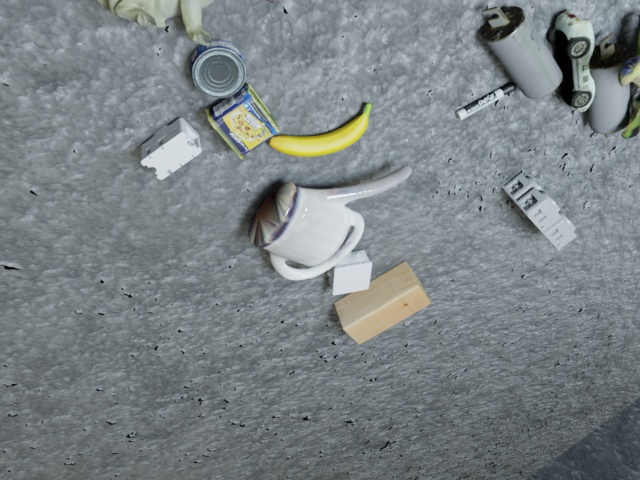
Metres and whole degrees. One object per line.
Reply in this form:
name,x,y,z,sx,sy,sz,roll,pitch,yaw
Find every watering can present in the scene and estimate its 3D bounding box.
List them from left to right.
watering can,0.003,-0.051,1.007,0.223,0.106,0.342,23,120,-33

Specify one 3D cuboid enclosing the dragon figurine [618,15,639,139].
dragon figurine,0.618,-0.292,0.950,0.415,0.123,0.237,-38,137,-24
